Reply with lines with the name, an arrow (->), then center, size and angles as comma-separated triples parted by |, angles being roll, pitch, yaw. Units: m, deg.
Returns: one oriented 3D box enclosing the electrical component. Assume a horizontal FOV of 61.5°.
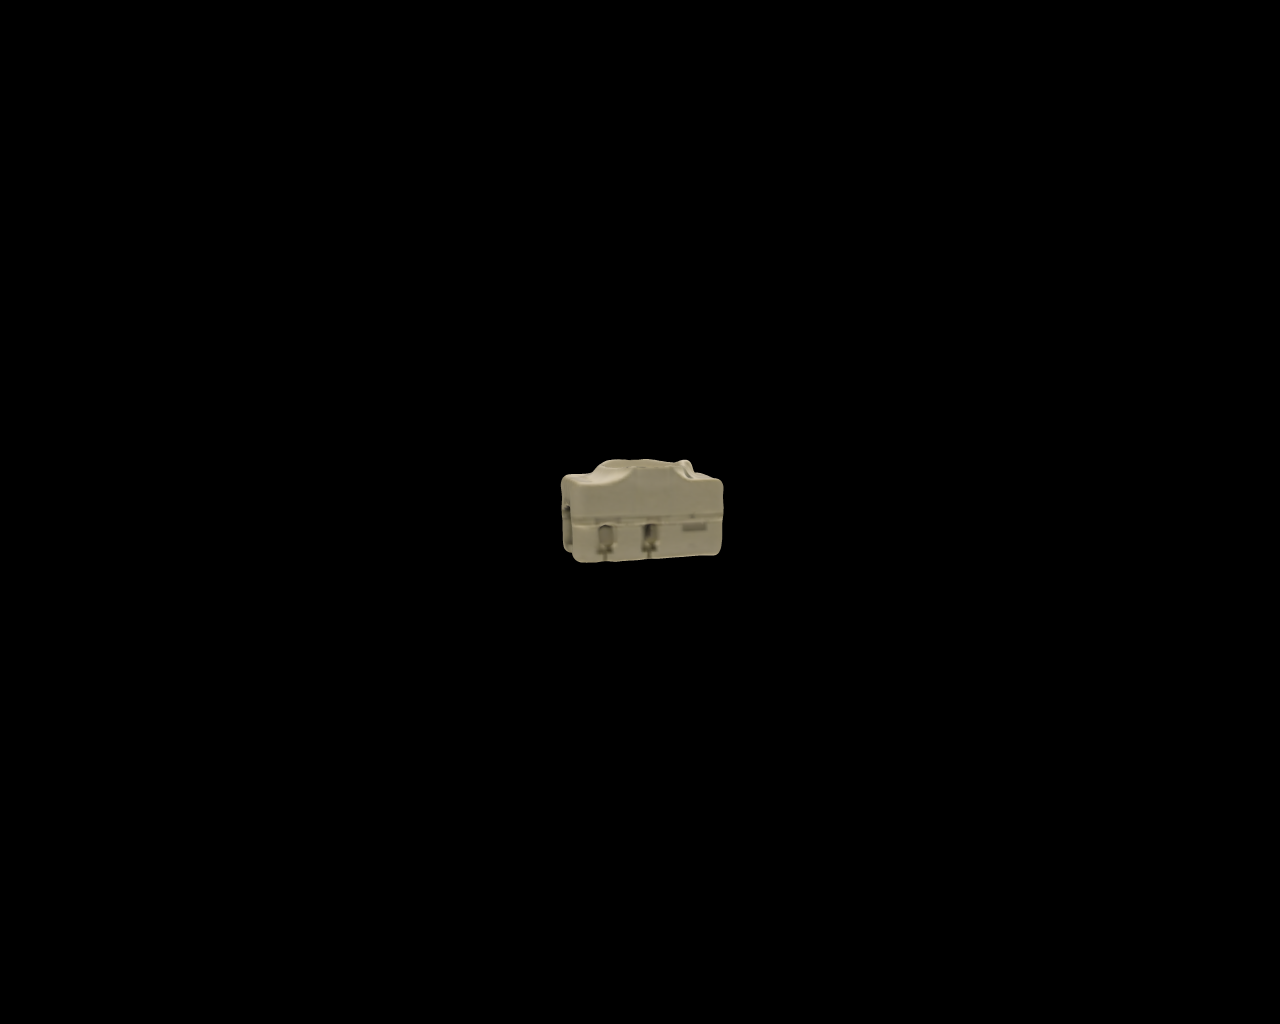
electrical component -> 0.001, -0.003, 0.650 | 0.089, 0.055, 0.050 | -2, 8, -14
